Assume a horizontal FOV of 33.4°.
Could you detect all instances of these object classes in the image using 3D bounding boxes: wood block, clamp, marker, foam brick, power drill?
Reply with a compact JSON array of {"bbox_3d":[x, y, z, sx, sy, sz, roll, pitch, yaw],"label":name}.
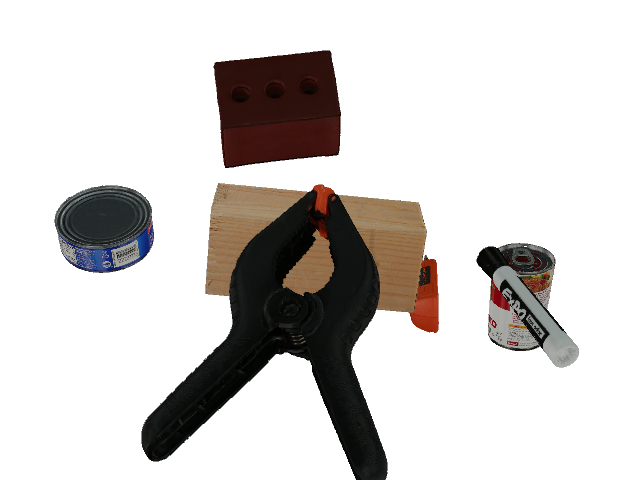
[{"bbox_3d":[-0.006,0.007,1.063,0.206,0.091,0.090,6,21,-2],"label":"wood block"},{"bbox_3d":[-0.005,0.050,0.543,0.120,0.171,0.039,18,-27,10],"label":"clamp"},{"bbox_3d":[0.138,0.041,0.726,0.020,0.020,0.121,0,33,-21],"label":"marker"},{"bbox_3d":[-0.028,-0.085,0.695,0.078,0.053,0.051,-7,-24,-2],"label":"foam brick"},{"bbox_3d":[0.043,0.070,1.236,0.188,0.057,0.184,1,27,6],"label":"power drill"}]

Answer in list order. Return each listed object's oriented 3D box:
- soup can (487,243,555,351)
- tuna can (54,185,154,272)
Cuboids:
[{"bbox_3d":[0.223,0.063,1.189,0.068,0.102,0.068,-1,28,0],"label":"soup can"},{"bbox_3d":[-0.193,-0.010,0.958,0.086,0.034,0.086,0,41,0],"label":"tuna can"}]
